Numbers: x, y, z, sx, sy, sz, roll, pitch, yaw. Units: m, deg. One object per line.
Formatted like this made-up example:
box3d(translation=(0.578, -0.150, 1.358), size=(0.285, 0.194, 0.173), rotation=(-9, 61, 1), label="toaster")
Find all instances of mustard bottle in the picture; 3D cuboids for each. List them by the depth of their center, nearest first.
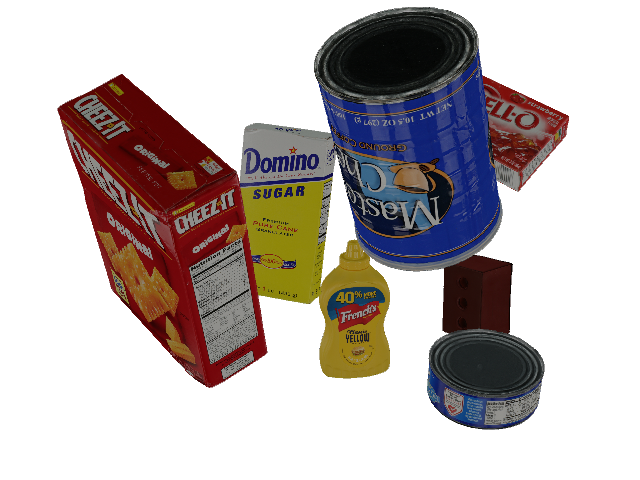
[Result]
box3d(translation=(0.046, 0.091, 1.449), size=(0.096, 0.192, 0.058), rotation=(-3, 21, -7), label="mustard bottle")

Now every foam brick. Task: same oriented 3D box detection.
box3d(translation=(0.162, 0.060, 1.107), size=(0.051, 0.078, 0.053), rotation=(-14, 20, -42), label="foam brick")

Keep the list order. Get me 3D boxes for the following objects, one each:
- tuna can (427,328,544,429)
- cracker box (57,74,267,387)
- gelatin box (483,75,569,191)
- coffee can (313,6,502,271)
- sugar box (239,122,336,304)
box3d(translation=(0.123, 0.104, 0.802), size=(0.086, 0.034, 0.086), rotation=(1, 29, -1), label="tuna can")
box3d(translation=(-0.127, -0.003, 0.872), size=(0.072, 0.214, 0.164), rotation=(-32, 51, -23), label="cracker box")
box3d(translation=(0.148, -0.091, 0.885), size=(0.089, 0.073, 0.030), rotation=(32, -26, 26), label="gelatin box")
box3d(translation=(0.060, -0.065, 0.696), size=(0.103, 0.140, 0.103), rotation=(-9, 41, 8), label="coffee can")
box3d(translation=(-0.039, -0.029, 1.112), size=(0.093, 0.176, 0.048), rotation=(9, 16, 15), label="sugar box")
